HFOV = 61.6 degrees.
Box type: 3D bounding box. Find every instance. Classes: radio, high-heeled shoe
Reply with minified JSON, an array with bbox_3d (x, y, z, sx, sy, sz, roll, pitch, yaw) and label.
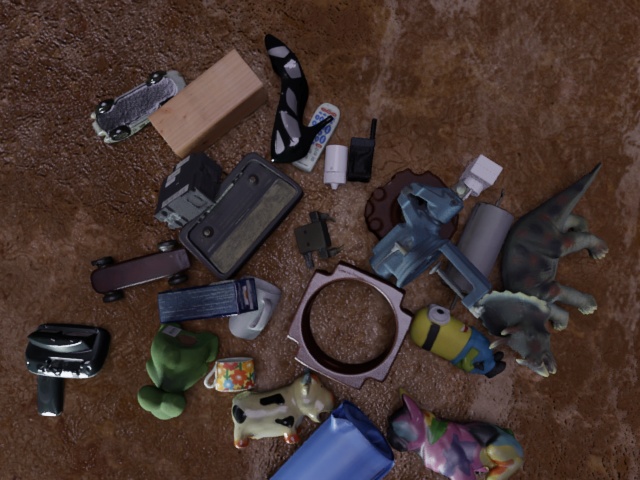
[{"bbox_3d":[-0.149,-0.047,1.023,0.131,0.073,0.229,41,89,3],"label":"radio"},{"bbox_3d":[-0.082,-0.264,1.019,0.145,0.086,0.249,-33,76,-2],"label":"high-heeled shoe"}]

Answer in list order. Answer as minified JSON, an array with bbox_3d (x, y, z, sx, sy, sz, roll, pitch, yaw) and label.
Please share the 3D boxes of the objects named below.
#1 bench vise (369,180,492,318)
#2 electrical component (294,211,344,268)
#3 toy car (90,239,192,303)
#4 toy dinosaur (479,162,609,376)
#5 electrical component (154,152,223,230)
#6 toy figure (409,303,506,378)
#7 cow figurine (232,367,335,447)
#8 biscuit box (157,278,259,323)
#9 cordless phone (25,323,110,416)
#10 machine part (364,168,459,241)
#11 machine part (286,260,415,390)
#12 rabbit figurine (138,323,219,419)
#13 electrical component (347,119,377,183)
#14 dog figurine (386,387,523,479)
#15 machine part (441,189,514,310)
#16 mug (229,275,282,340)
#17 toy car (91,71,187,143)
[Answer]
[{"bbox_3d":[0.210,0.021,0.922,0.223,0.128,0.241,-43,73,7],"label":"bench vise"},{"bbox_3d":[-0.003,-0.004,1.033,0.078,0.045,0.102,-23,83,29],"label":"electrical component"},{"bbox_3d":[-0.344,0.058,1.036,0.202,0.053,0.089,-16,93,5],"label":"toy car"},{"bbox_3d":[0.395,0.036,0.968,0.192,0.131,0.404,13,78,-11],"label":"toy dinosaur"},{"bbox_3d":[-0.243,-0.099,1.002,0.115,0.058,0.134,-26,41,25],"label":"electrical component"},{"bbox_3d":[0.251,0.190,0.993,0.180,0.082,0.089,37,87,1],"label":"toy figure"},{"bbox_3d":[-0.068,0.307,1.001,0.195,0.085,0.127,-7,93,3],"label":"cow figurine"},{"bbox_3d":[-0.209,0.111,0.980,0.203,0.059,0.062,-10,86,32],"label":"biscuit box"},{"bbox_3d":[-0.485,0.256,1.030,0.147,0.089,0.184,4,99,2],"label":"cordless phone"},{"bbox_3d":[0.176,-0.048,1.020,0.179,0.056,0.179,0,87,1],"label":"machine part"},{"bbox_3d":[0.056,0.154,0.990,0.202,0.087,0.201,25,93,9],"label":"machine part"},{"bbox_3d":[-0.265,0.261,0.988,0.121,0.159,0.170,15,103,-7],"label":"rabbit figurine"},{"bbox_3d":[0.080,-0.171,1.020,0.048,0.075,0.119,5,92,2],"label":"electrical component"},{"bbox_3d":[0.231,0.349,0.974,0.191,0.108,0.219,-37,84,1],"label":"dog figurine"},{"bbox_3d":[0.293,0.019,1.001,0.079,0.079,0.243,24,87,3],"label":"machine part"},{"bbox_3d":[-0.122,0.135,1.002,0.080,0.110,0.107,17,101,-34],"label":"mug"},{"bbox_3d":[-0.352,-0.261,1.053,0.202,0.056,0.073,-29,92,2],"label":"toy car"}]
